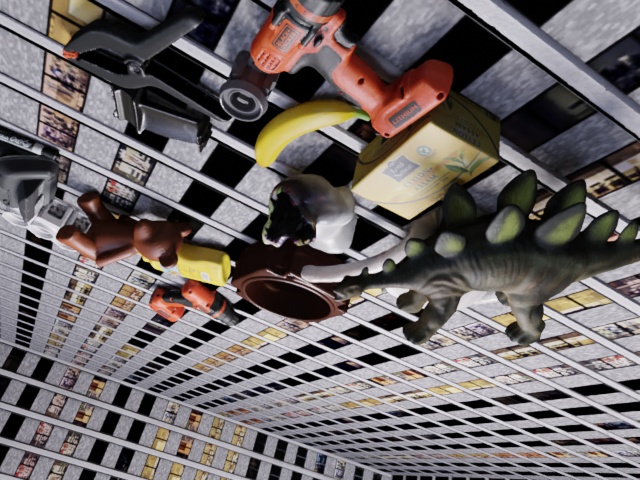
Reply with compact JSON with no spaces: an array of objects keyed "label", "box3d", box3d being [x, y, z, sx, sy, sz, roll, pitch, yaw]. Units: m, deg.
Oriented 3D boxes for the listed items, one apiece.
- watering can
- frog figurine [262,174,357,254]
[{"label":"watering can","box3d":[0.149,0.041,0.793,0.347,0.106,0.219,7,149,-3]},{"label":"frog figurine","box3d":[0.002,-0.039,0.777,0.160,0.124,0.135,-6,162,-47]}]
